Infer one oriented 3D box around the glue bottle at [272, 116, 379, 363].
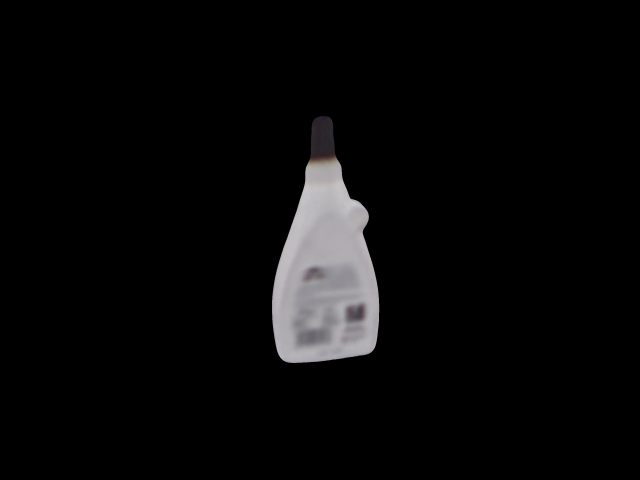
[{"bbox_3d":[0.004,0.001,0.400,0.078,0.173,0.037,-4,20,-11],"label":"glue bottle"}]
